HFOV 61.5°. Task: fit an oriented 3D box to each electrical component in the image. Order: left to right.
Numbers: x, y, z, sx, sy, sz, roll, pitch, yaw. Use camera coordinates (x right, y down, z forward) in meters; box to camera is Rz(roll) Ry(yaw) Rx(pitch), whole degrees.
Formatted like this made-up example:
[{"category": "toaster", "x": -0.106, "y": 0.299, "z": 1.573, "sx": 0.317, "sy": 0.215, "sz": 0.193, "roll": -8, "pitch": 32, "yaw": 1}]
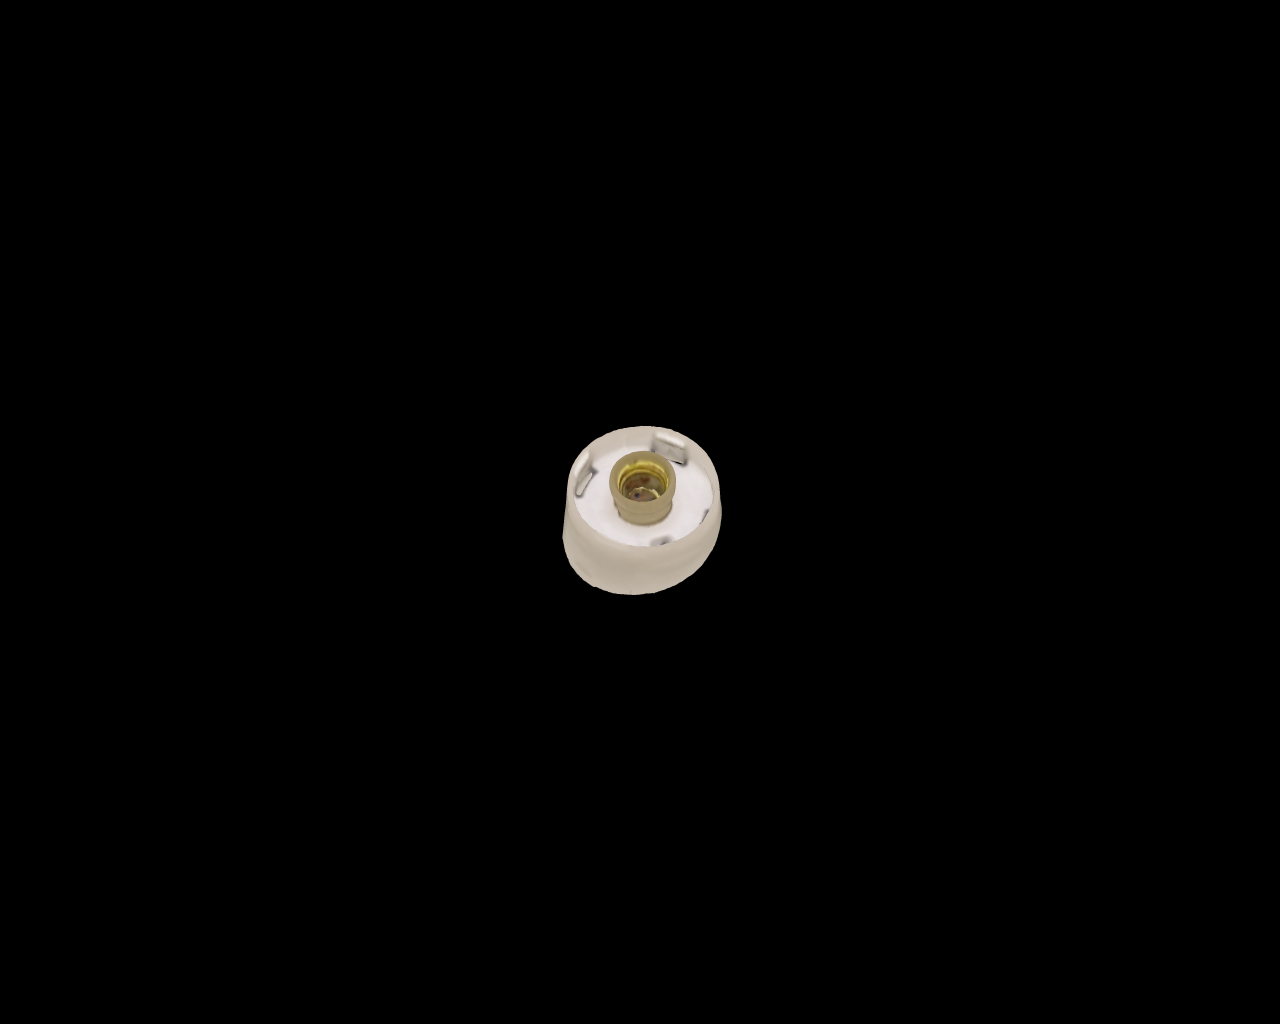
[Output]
[{"category": "electrical component", "x": 0.001, "y": -0.003, "z": 0.650, "sx": 0.099, "sy": 0.099, "sz": 0.064, "roll": 0, "pitch": -35, "yaw": 0}]
